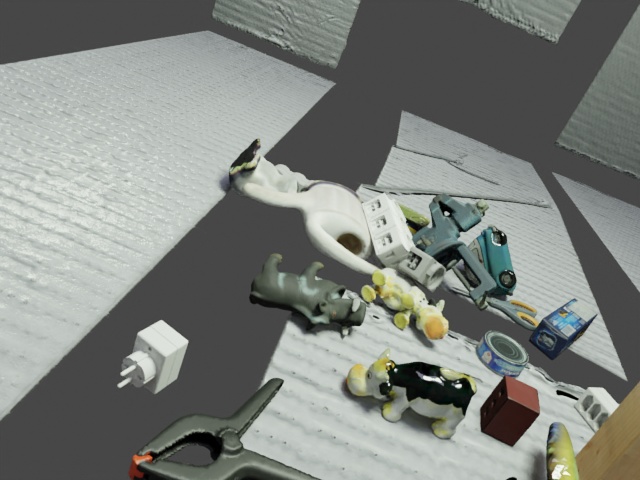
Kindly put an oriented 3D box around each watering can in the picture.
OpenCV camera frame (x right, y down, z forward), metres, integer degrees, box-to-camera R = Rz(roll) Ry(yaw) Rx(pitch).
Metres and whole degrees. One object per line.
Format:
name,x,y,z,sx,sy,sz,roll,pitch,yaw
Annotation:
watering can,0.003,-0.052,1.033,0.345,0.102,0.229,34,24,-19

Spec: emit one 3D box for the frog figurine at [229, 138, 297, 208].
frog figurine,-0.121,-0.125,1.143,0.157,0.122,0.140,50,2,-30

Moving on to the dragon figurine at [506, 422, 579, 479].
dragon figurine,0.290,0.379,0.546,0.414,0.120,0.245,-18,64,-49
